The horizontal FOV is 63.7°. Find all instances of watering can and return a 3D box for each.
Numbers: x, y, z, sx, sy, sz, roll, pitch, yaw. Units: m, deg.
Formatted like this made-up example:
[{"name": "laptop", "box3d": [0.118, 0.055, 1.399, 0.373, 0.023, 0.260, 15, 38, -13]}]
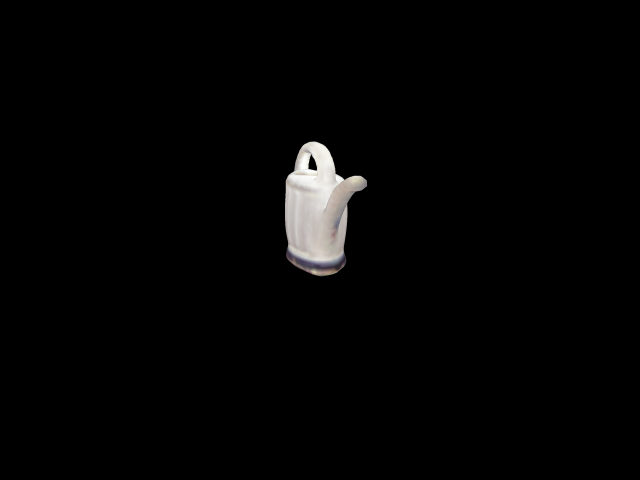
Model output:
[{"name": "watering can", "box3d": [0.003, -0.043, 0.850, 0.104, 0.221, 0.352, -4, 17, -14]}]
